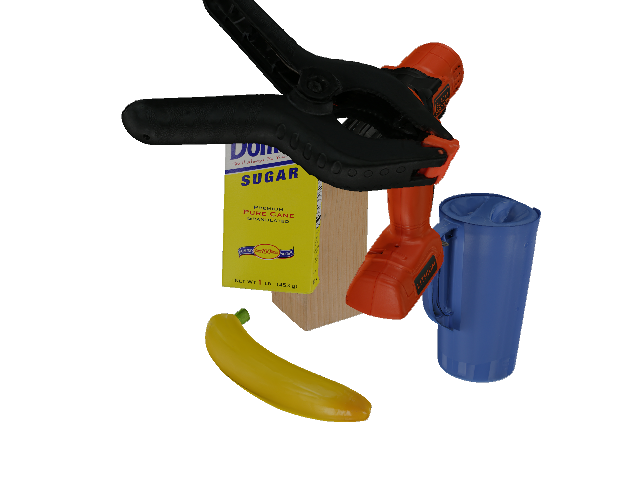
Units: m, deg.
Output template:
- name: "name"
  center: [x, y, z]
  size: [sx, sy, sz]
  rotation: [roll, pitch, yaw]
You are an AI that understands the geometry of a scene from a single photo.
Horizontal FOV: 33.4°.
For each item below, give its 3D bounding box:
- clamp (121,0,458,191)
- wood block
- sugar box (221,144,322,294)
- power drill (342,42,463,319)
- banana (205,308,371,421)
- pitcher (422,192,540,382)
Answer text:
- name: "clamp"
  center: [-0.015, -0.066, 0.561]
  size: [0.171, 0.120, 0.039]
  rotation: [28, -29, 8]
- name: "wood block"
  center: [-0.003, -0.009, 1.277]
  size: [0.090, 0.206, 0.090]
  rotation: [-15, 31, -26]
- name: "sugar box"
  center: [-0.045, -0.041, 1.026]
  size: [0.093, 0.176, 0.048]
  rotation: [4, 16, 8]
- name: "power drill"
  center: [0.056, -0.036, 0.799]
  size: [0.057, 0.188, 0.184]
  rotation: [17, 36, 21]
- name: "banana"
  center: [-0.041, 0.099, 0.861]
  size: [0.069, 0.037, 0.198]
  rotation: [-20, 32, -28]
- name: "pitcher"
  center: [0.211, 0.067, 1.440]
  size: [0.149, 0.243, 0.145]
  rotation: [4, 21, 7]
